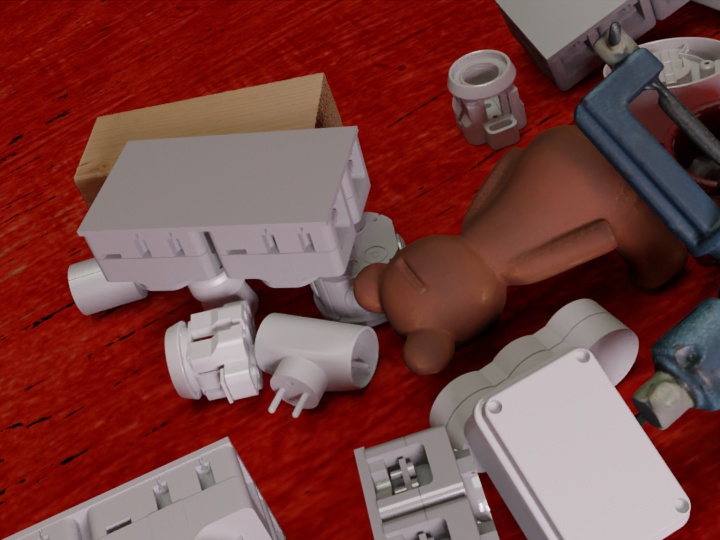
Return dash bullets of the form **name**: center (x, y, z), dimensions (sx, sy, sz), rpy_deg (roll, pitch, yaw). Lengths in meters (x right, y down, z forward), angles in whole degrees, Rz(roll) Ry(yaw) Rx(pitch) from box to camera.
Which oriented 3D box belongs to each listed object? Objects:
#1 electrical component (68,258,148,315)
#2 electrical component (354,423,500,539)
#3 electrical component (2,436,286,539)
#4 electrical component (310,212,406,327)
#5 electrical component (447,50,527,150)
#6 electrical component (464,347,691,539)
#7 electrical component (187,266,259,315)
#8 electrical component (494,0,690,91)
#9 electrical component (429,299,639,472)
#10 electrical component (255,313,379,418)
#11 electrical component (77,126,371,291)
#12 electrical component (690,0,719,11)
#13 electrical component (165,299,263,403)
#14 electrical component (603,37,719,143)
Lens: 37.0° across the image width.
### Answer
- **electrical component**: center (-0.189, 0.005, 0.871), dimensions (0.081, 0.043, 0.043), rpy_deg (-17, 42, 5)
- **electrical component**: center (0.051, 0.169, 0.576), dimensions (0.062, 0.089, 0.150), rpy_deg (-18, 42, 2)
- **electrical component**: center (-0.136, 0.187, 0.618), dimensions (0.186, 0.105, 0.060), rpy_deg (-24, 43, -4)
- **electrical component**: center (0.000, 0.000, 0.798), dimensions (0.080, 0.051, 0.080), rpy_deg (-11, 43, 10)
- **electrical component**: center (0.105, -0.147, 0.904), dimensions (0.058, 0.057, 0.078), rpy_deg (-22, 42, -1)
- **electrical component**: center (0.119, 0.108, 0.597), dimensions (0.078, 0.057, 0.113), rpy_deg (-28, 74, -14)
- **electrical component**: center (-0.107, 0.013, 0.823), dimensions (0.045, 0.055, 0.045), rpy_deg (-10, 44, 10)
- **electrical component**: center (0.205, -0.235, 0.921), dimensions (0.150, 0.062, 0.089), rpy_deg (-36, 58, 7)
- **electrical component**: center (0.119, 0.081, 0.668), dimensions (0.138, 0.052, 0.074), rpy_deg (-32, 43, -13)
- **electrical component**: center (-0.037, 0.069, 0.747), dimensions (0.077, 0.043, 0.079), rpy_deg (7, 49, 27)
- **electrical component**: center (-0.095, -0.044, 0.789), dimensions (0.186, 0.060, 0.105), rpy_deg (-1, 43, 17)
- **electrical component**: center (0.315, -0.275, 0.927), dimensions (0.048, 0.099, 0.100), rpy_deg (-10, 33, -33)
- **electrical component**: center (-0.105, 0.061, 0.772), dimensions (0.057, 0.058, 0.078), rpy_deg (-13, 43, 4)
- **electrical component**: center (0.244, -0.147, 0.846), dimensions (0.099, 0.064, 0.099), rpy_deg (-11, 43, 10)
